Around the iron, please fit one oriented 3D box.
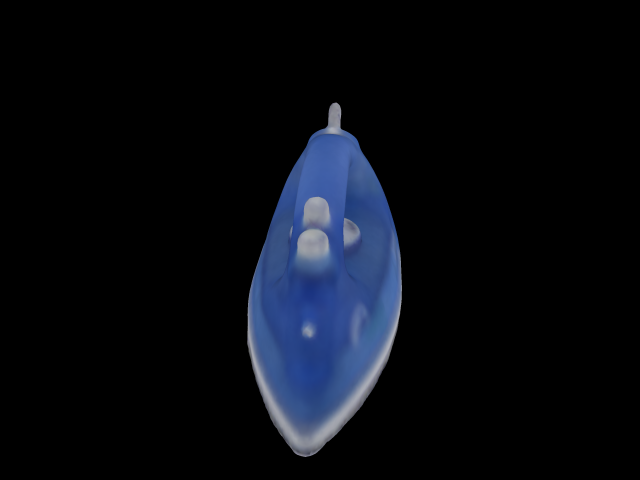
[{"bbox_3d":[0.004,0.001,0.400,0.118,0.141,0.258,2,27,4],"label":"iron"}]
